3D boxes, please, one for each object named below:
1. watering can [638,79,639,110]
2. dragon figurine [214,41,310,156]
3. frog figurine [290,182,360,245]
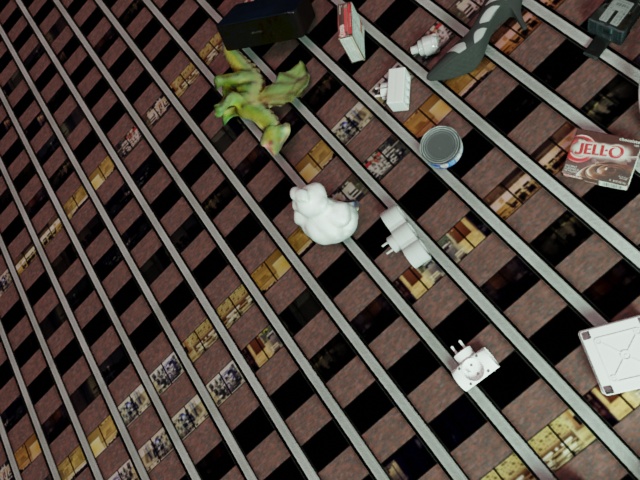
[{"bbox_3d":[0.663,-0.191,0.850,0.223,0.104,0.349,-7,84,24],"label":"watering can"},{"bbox_3d":[-0.143,-0.391,1.298,0.242,0.120,0.418,-6,65,6],"label":"dragon figurine"},{"bbox_3d":[0.003,-0.055,1.094,0.138,0.158,0.123,10,85,27],"label":"frog figurine"}]
